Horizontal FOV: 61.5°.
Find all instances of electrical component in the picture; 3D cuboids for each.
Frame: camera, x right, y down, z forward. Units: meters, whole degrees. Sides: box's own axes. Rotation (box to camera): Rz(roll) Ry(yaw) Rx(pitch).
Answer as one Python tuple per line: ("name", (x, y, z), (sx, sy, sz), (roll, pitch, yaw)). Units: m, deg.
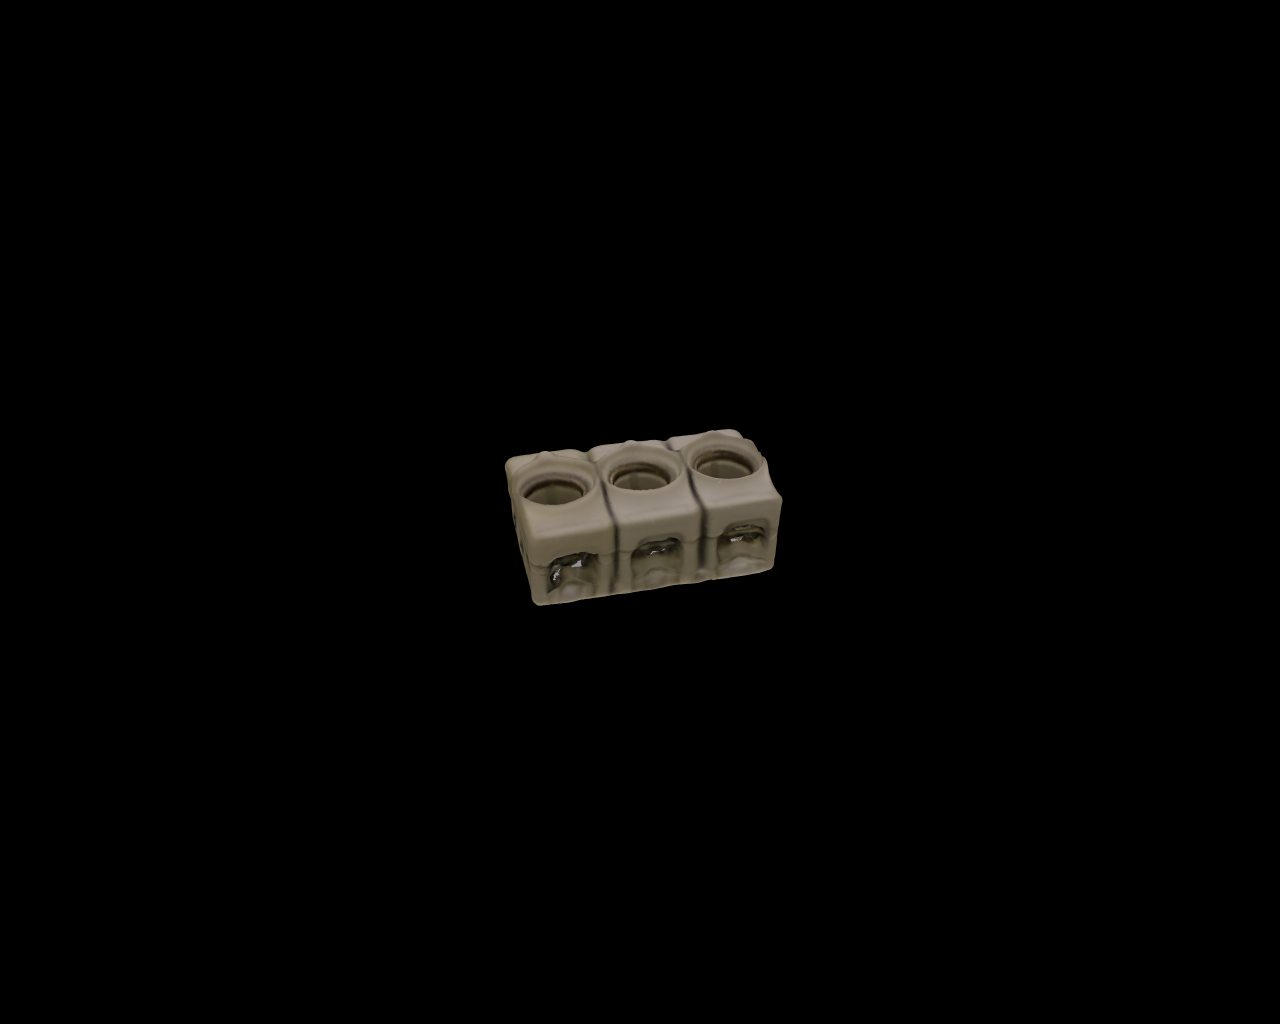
("electrical component", (0.001, -0.003, 0.650), (0.150, 0.061, 0.090), (-8, 36, -11))
